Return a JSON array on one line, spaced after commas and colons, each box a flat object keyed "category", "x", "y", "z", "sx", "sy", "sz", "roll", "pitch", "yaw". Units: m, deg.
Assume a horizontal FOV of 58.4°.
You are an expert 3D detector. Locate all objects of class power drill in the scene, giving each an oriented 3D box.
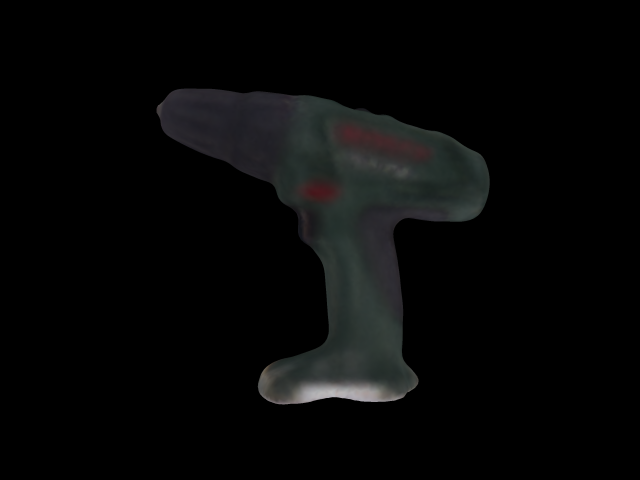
[{"category": "power drill", "x": 0.004, "y": 0.001, "z": 0.400, "sx": 0.230, "sy": 0.208, "sz": 0.075, "roll": 0, "pitch": 0, "yaw": -9}]
